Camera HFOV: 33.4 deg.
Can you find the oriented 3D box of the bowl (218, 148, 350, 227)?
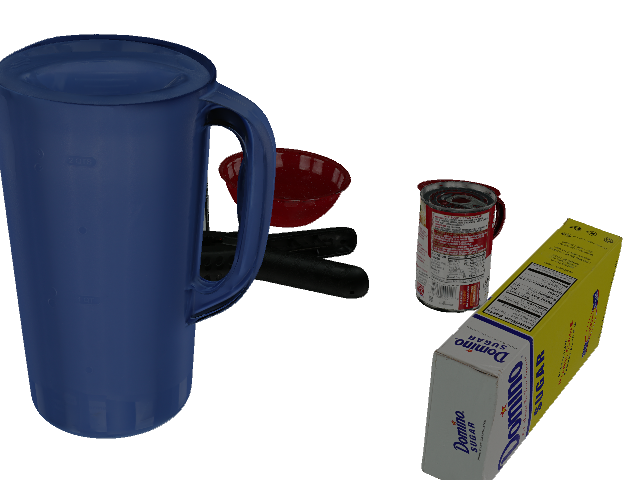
[{"bbox_3d":[-0.046,-0.060,1.306,0.162,0.055,0.162,5,26,-3],"label":"bowl"}]

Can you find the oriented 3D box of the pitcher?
[{"bbox_3d":[-0.124,0.002,0.672,0.144,0.243,0.149,-13,31,-30],"label":"pitcher"}]

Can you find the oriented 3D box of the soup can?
[{"bbox_3d":[0.121,0.006,0.960,0.068,0.102,0.068,0,24,0],"label":"soup can"}]

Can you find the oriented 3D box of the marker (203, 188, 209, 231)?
[{"bbox_3d":[-0.120,-0.047,1.057,0.020,0.121,0.020,1,28,-1],"label":"marker"}]

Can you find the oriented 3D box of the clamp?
[{"bbox_3d":[-0.060,0.015,0.864,0.210,0.036,0.164,1,12,-8],"label":"clamp"}]

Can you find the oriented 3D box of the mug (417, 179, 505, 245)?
[{"bbox_3d":[0.163,-0.021,1.219,0.117,0.081,0.093,-7,19,-34],"label":"mug"}]

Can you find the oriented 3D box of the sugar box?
[{"bbox_3d":[0.126,0.066,0.650,0.048,0.093,0.175,20,38,26],"label":"sugar box"}]
